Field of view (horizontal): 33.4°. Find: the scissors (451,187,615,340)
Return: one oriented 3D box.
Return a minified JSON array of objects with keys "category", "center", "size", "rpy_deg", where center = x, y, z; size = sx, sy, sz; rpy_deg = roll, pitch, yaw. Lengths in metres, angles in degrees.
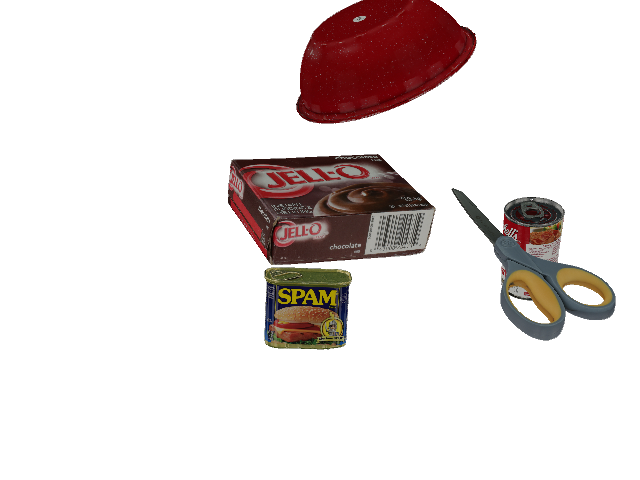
[{"category":"scissors","center":[0.171,0.011,0.859],"size":[0.096,0.016,0.202],"rpy_deg":[-1,35,-5]}]

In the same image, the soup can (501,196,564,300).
[{"category":"soup can","center":[0.245,0.010,1.235],"size":[0.068,0.102,0.068],"rpy_deg":[-2,30,1]}]

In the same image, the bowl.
[{"category":"bowl","center":[0.044,-0.162,0.887],"size":[0.162,0.055,0.162],"rpy_deg":[-21,27,11]}]

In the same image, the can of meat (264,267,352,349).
[{"category":"can of meat","center":[-0.016,0.080,1.252],"size":[0.102,0.084,0.057],"rpy_deg":[2,14,-3]}]

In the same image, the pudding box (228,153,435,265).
[{"category":"pudding box","center":[0.005,-0.023,0.702],"size":[0.113,0.039,0.090],"rpy_deg":[-2,29,-23]}]
